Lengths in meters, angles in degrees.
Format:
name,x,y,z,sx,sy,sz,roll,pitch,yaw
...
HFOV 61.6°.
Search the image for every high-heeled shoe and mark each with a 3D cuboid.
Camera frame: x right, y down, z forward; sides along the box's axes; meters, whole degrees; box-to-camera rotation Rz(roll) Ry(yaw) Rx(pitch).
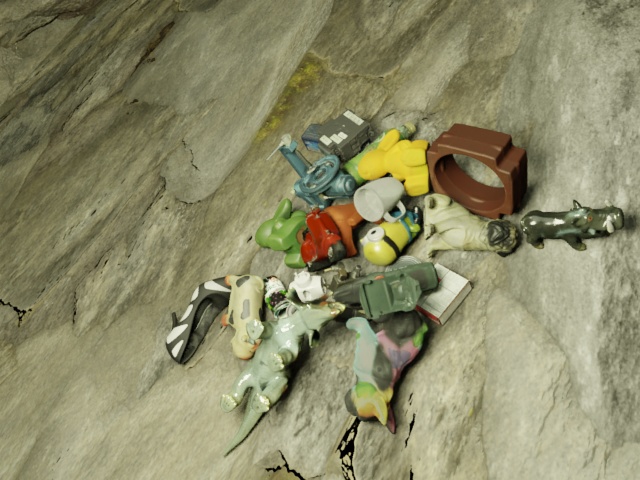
name,x,y,z,sx,sy,sz,roll,pitch,yaw
high-heeled shoe,-0.268,0.188,1.296,0.249,0.086,0.145,-31,52,7

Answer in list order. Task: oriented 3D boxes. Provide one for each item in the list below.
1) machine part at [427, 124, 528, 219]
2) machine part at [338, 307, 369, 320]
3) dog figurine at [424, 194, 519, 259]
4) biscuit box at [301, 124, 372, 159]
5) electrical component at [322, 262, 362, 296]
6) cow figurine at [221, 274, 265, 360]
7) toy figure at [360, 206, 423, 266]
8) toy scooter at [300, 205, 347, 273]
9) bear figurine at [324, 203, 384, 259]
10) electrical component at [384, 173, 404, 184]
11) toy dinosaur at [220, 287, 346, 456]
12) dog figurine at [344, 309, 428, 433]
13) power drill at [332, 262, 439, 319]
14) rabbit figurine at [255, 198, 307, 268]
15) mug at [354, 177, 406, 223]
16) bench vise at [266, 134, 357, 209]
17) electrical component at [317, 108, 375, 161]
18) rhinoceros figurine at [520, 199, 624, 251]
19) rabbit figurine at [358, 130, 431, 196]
name,x,y,z,sx,sy,sz,roll,pitch,yaw
machine part,0.348,-0.150,1.185,0.201,0.201,0.087,23,64,35
machine part,0.068,0.160,1.176,0.139,0.084,0.039,2,94,35
dog figurine,0.330,-0.040,1.195,0.191,0.121,0.172,-2,58,6
biscuit box,0.046,-0.272,1.498,0.203,0.059,0.063,19,67,33
electrical component,0.049,0.090,1.218,0.078,0.102,0.045,-16,55,-17
cow figurine,-0.164,0.176,1.236,0.127,0.085,0.195,-5,77,46
toy figure,0.171,-0.011,1.222,0.180,0.082,0.089,-33,75,-35
toy scooter,-0.003,-0.004,1.224,0.075,0.184,0.135,-20,84,-24
bear figurine,0.103,-0.052,1.296,0.196,0.131,0.120,-20,21,-24
electrical component,0.210,-0.182,1.368,0.119,0.047,0.075,-34,51,-2
toy dinosaur,-0.093,0.256,1.121,0.131,0.192,0.404,38,114,20
dog figurine,0.135,0.257,1.054,0.192,0.108,0.219,-16,56,9
power drill,0.125,0.104,1.077,0.232,0.207,0.086,-14,84,9
rabbit figurine,-0.097,-0.025,1.350,0.170,0.121,0.159,6,65,44
mug,0.149,-0.092,1.203,0.110,0.080,0.107,40,50,19
bench vise,-0.028,-0.169,1.330,0.129,0.240,0.224,-53,34,-13
electrical component,0.059,-0.273,1.416,0.134,0.058,0.115,-39,49,-5
rhinoceros figurine,0.510,-0.036,1.092,0.191,0.112,0.073,-2,53,32
rabbit figurine,0.176,-0.192,1.278,0.173,0.121,0.162,-7,46,19
